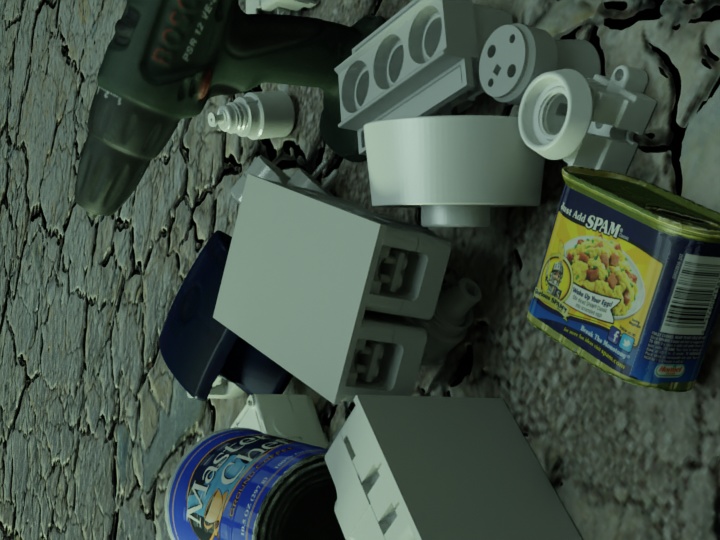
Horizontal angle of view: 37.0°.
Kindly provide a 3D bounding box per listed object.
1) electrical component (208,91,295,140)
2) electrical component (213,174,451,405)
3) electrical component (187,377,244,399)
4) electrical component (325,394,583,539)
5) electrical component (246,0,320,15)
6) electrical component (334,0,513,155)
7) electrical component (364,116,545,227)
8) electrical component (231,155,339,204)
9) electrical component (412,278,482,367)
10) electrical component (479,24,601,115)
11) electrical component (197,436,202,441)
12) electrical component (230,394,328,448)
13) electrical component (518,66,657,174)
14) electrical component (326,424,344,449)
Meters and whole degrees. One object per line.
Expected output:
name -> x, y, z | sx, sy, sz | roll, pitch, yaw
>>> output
electrical component -> -0.092, -0.130, 0.913 | 0.040, 0.078, 0.040 | 19, 114, 50
electrical component -> -0.022, 0.009, 0.696 | 0.186, 0.060, 0.105 | 25, 103, 58
electrical component -> -0.124, 0.064, 0.949 | 0.050, 0.056, 0.089 | -50, 45, 42
electrical component -> 0.062, 0.159, 0.586 | 0.060, 0.105, 0.186 | -61, 38, 33
electrical component -> -0.066, -0.239, 0.917 | 0.064, 0.042, 0.081 | -15, 73, 55
electrical component -> 0.042, -0.131, 0.704 | 0.121, 0.063, 0.078 | -26, 64, 54
electrical component -> 0.056, -0.055, 0.632 | 0.108, 0.108, 0.060 | 3, 94, 58
electrical component -> -0.045, -0.055, 0.846 | 0.073, 0.052, 0.138 | -49, 40, 7
electrical component -> 0.051, 0.029, 0.684 | 0.062, 0.048, 0.048 | -44, 49, 38
electrical component -> 0.102, -0.114, 0.612 | 0.045, 0.055, 0.045 | -14, 74, 57
electrical component -> -0.122, 0.178, 0.939 | 0.055, 0.048, 0.066 | -140, 61, -62
electrical component -> -0.069, 0.148, 0.842 | 0.096, 0.061, 0.061 | -55, 42, 38
electrical component -> 0.119, -0.081, 0.578 | 0.048, 0.055, 0.066 | 48, 125, 50
electrical component -> 0.014, 0.139, 0.726 | 0.077, 0.043, 0.079 | -45, 49, 46
